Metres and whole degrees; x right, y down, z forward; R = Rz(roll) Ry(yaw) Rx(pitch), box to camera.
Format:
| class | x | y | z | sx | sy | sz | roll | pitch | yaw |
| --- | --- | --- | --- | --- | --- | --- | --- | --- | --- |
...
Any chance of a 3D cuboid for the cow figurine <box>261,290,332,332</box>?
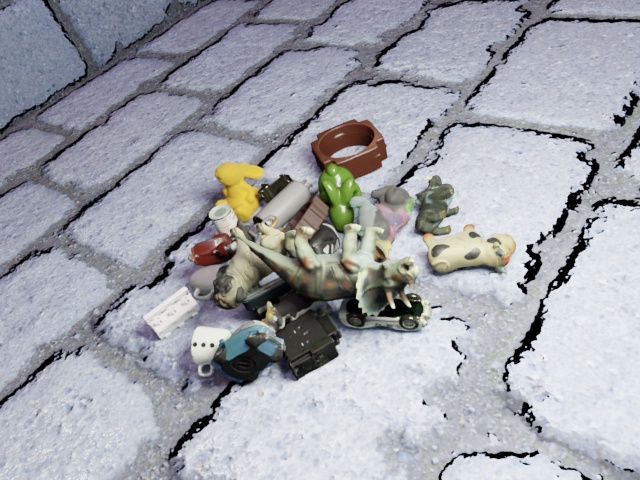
| class | x | y | z | sx | sy | sz | roll | pitch | yaw |
| --- | --- | --- | --- | --- | --- | --- | --- | --- | --- |
| cow figurine | -0.064 | 0.155 | 1.213 | 0.167 | 0.098 | 0.068 | -25 | 46 | -7 |

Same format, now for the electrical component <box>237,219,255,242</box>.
| class | x | y | z | sx | sy | sz | roll | pitch | yaw |
| --- | --- | --- | --- | --- | --- | --- | --- | --- | --- |
| electrical component | -0.202 | -0.011 | 1.472 | 0.021 | 0.063 | 0.094 | -31 | 54 | 12 |

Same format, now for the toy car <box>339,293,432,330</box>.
| class | x | y | z | sx | sy | sz | roll | pitch | yaw |
| --- | --- | --- | --- | --- | --- | --- | --- | --- | --- |
| toy car | 0.140 | 0.155 | 1.164 | 0.202 | 0.056 | 0.073 | 0 | 45 | 19 |

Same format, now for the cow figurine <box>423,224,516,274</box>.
| class | x | y | z | sx | sy | sz | roll | pitch | yaw |
| --- | --- | --- | --- | --- | --- | --- | --- | --- | --- |
| cow figurine | 0.339 | 0.026 | 1.203 | 0.195 | 0.085 | 0.127 | -12 | 36 | 6 |

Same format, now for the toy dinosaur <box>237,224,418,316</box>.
| class | x | y | z | sx | sy | sz | roll | pitch | yaw |
| --- | --- | --- | --- | --- | --- | --- | --- | --- | --- |
| toy dinosaur | 0.018 | 0.066 | 1.133 | 0.405 | 0.131 | 0.192 | -4 | 82 | 21 |

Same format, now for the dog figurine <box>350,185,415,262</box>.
| class | x | y | z | sx | sy | sz | roll | pitch | yaw |
| --- | --- | --- | --- | --- | --- | --- | --- | --- | --- |
| dog figurine | 0.161 | -0.017 | 1.306 | 0.192 | 0.108 | 0.219 | -19 | 45 | 3 |

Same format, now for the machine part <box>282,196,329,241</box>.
| class | x | y | z | sx | sy | sz | roll | pitch | yaw |
| --- | --- | --- | --- | --- | --- | --- | --- | --- | --- |
| machine part | -0.048 | -0.029 | 1.370 | 0.179 | 0.056 | 0.179 | -49 | 9 | 10 |

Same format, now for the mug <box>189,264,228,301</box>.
| class | x | y | z | sx | sy | sz | roll | pitch | yaw |
| --- | --- | --- | --- | --- | --- | --- | --- | --- | --- |
| mug | -0.282 | 0.114 | 1.363 | 0.107 | 0.080 | 0.109 | -5 | 42 | 34 |

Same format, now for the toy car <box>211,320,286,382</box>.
| class | x | y | z | sx | sy | sz | roll | pitch | yaw |
| --- | --- | --- | --- | --- | --- | --- | --- | --- | --- |
| toy car | -0.150 | 0.223 | 1.141 | 0.161 | 0.109 | 0.103 | -38 | 30 | 24 |

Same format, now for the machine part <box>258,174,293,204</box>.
| class | x | y | z | sx | sy | sz | roll | pitch | yaw |
| --- | --- | --- | --- | --- | --- | --- | --- | --- | --- |
| machine part | -0.127 | -0.150 | 1.592 | 0.039 | 0.084 | 0.139 | -26 | 16 | 44 |

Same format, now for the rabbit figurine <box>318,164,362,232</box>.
| class | x | y | z | sx | sy | sz | roll | pitch | yaw |
| --- | --- | --- | --- | --- | --- | --- | --- | --- | --- |
| rabbit figurine | 0.060 | -0.110 | 1.430 | 0.121 | 0.159 | 0.170 | -8 | 57 | -1 |

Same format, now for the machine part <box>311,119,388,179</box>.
| class | x | y | z | sx | sy | sz | roll | pitch | yaw |
| --- | --- | --- | --- | --- | --- | --- | --- | --- | --- |
| machine part | 0.087 | -0.267 | 1.617 | 0.201 | 0.087 | 0.201 | -23 | 41 | -5 |

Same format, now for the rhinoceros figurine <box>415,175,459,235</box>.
| class | x | y | z | sx | sy | sz | roll | pitch | yaw |
| --- | --- | --- | --- | --- | --- | --- | --- | --- | --- |
| rhinoceros figurine | 0.291 | -0.089 | 1.361 | 0.112 | 0.073 | 0.190 | -6 | 44 | 31 |

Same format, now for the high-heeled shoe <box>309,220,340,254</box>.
| class | x | y | z | sx | sy | sz | roll | pitch | yaw |
| --- | --- | --- | --- | --- | --- | --- | --- | --- | --- |
| high-heeled shoe | -0.003 | -0.004 | 1.323 | 0.086 | 0.145 | 0.249 | -14 | 43 | 6 |

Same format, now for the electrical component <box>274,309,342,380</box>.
| class | x | y | z | sx | sy | sz | roll | pitch | yaw |
| --- | --- | --- | --- | --- | --- | --- | --- | --- | --- |
| electrical component | -0.023 | 0.217 | 1.160 | 0.134 | 0.058 | 0.115 | -31 | 44 | -11 |

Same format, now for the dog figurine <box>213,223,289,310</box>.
| class | x | y | z | sx | sy | sz | roll | pitch | yaw |
| --- | --- | --- | --- | --- | --- | --- | --- | --- | --- |
| dog figurine | -0.145 | 0.072 | 1.217 | 0.172 | 0.121 | 0.190 | -10 | 50 | 20 |

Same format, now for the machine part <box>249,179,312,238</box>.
| class | x | y | z | sx | sy | sz | roll | pitch | yaw |
| --- | --- | --- | --- | --- | --- | --- | --- | --- | --- |
| machine part | -0.105 | -0.089 | 1.507 | 0.079 | 0.079 | 0.243 | 21 | 55 | 37 |

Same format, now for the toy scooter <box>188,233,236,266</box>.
| class | x | y | z | sx | sy | sz | roll | pitch | yaw |
| --- | --- | --- | --- | --- | --- | --- | --- | --- | --- |
| toy scooter | -0.274 | 0.028 | 1.400 | 0.135 | 0.075 | 0.184 | -17 | 5 | -9 |

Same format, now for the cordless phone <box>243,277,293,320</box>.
| class | x | y | z | sx | sy | sz | roll | pitch | yaw |
| --- | --- | --- | --- | --- | --- | --- | --- | --- | --- |
| cordless phone | -0.138 | 0.090 | 1.307 | 0.147 | 0.088 | 0.184 | -28 | 46 | -9 |

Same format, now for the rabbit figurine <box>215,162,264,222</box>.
| class | x | y | z | sx | sy | sz | roll | pitch | yaw |
| --- | --- | --- | --- | --- | --- | --- | --- | --- | --- |
| rabbit figurine | -0.236 | -0.159 | 1.564 | 0.122 | 0.173 | 0.162 | 23 | 61 | 43 |
